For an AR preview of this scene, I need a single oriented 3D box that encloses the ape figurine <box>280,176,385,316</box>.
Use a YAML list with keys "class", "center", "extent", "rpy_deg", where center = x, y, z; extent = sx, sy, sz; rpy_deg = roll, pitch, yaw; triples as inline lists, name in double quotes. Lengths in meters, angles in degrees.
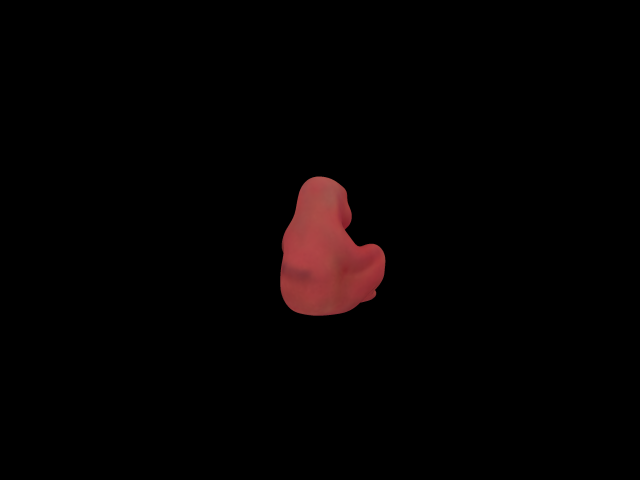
- class: "ape figurine"
  center: [0.004, 0.001, 0.400]
  extent: [0.077, 0.092, 0.076]
  rpy_deg: [14, 20, 42]
